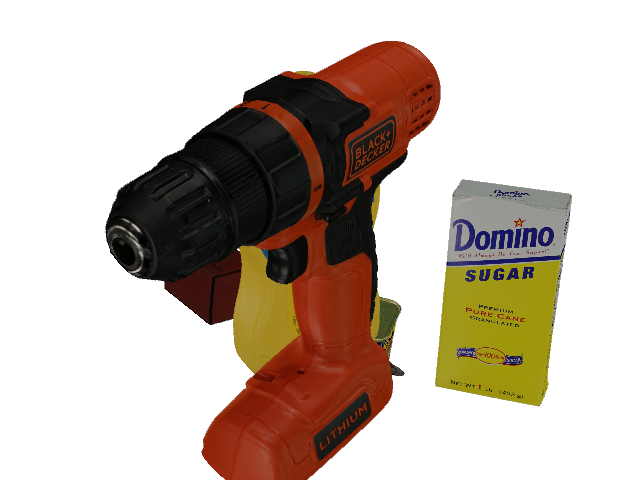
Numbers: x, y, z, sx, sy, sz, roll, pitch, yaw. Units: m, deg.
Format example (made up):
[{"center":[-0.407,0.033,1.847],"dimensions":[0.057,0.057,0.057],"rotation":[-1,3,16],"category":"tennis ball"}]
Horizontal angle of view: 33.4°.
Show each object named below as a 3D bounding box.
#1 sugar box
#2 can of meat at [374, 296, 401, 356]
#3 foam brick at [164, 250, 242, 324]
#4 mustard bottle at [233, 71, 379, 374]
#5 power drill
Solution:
[{"center":[0.149,0.043,0.881],"dimensions":[0.093,0.176,0.048],"rotation":[8,24,17],"category":"sugar box"},{"center":[0.054,0.124,1.252],"dimensions":[0.057,0.084,0.102],"rotation":[14,26,11],"category":"can of meat"},{"center":[-0.102,0.033,0.984],"dimensions":[0.052,0.051,0.078],"rotation":[-15,34,-37],"category":"foam brick"},{"center":[-0.009,-0.011,0.656],"dimensions":[0.096,0.192,0.058],"rotation":[-15,33,-23],"category":"mustard bottle"},{"center":[-0.015,0.021,0.464],"dimensions":[0.057,0.188,0.184],"rotation":[27,41,29],"category":"power drill"}]
